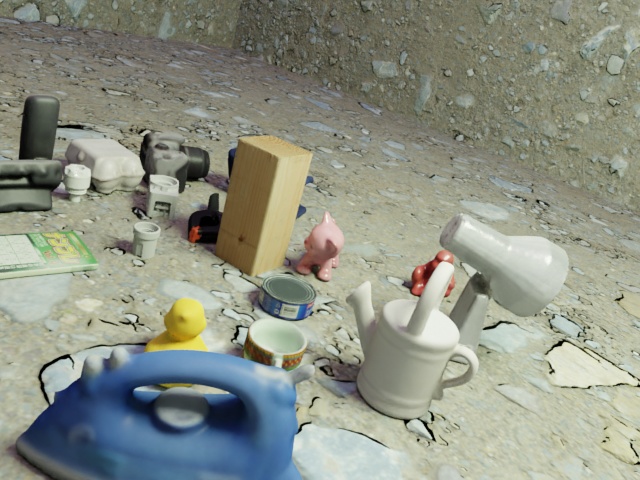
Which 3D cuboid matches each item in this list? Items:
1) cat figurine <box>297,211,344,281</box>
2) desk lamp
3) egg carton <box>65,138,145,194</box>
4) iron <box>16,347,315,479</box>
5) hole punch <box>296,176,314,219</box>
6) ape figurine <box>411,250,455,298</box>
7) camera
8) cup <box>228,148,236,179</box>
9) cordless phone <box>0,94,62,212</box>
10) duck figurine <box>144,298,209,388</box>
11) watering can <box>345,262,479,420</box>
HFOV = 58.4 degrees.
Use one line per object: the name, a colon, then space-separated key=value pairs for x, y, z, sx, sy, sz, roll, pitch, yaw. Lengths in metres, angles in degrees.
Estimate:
cat figurine: x=0.009 y=0.004 z=0.985 sx=0.067 sy=0.118 sz=0.128 roll=18 pitch=23 yaw=3
desk lamp: x=0.233 y=0.073 z=0.857 sx=0.203 sy=0.213 sz=0.118 roll=14 pitch=23 yaw=-6
egg carton: x=-0.414 y=-0.145 z=1.096 sx=0.149 sy=0.069 sz=0.107 roll=31 pitch=27 yaw=31
iron: x=-0.132 y=0.153 z=0.515 sx=0.259 sy=0.141 sz=0.118 roll=11 pitch=23 yaw=-13
hole punch: x=-0.077 y=-0.101 z=1.199 sx=0.101 sy=0.091 sz=0.109 roll=22 pitch=23 yaw=12
ape figurine: x=0.211 y=0.059 z=1.031 sx=0.077 sy=0.092 sz=0.076 roll=32 pitch=27 yaw=32
camera: x=-0.294 y=-0.167 z=1.187 sx=0.137 sy=0.101 sz=0.142 roll=1 pitch=27 yaw=-32
cup: x=-0.148 y=-0.139 z=1.234 sx=0.118 sy=0.095 sz=0.091 roll=6 pitch=25 yaw=-25
cordless phone: x=-0.479 y=-0.142 z=0.894 sx=0.093 sy=0.185 sz=0.148 roll=32 pitch=27 yaw=32
duck figurine: x=-0.160 y=0.111 z=0.663 sx=0.077 sy=0.086 sz=0.104 roll=12 pitch=23 yaw=-10
watering can: x=0.112 y=0.112 z=0.708 sx=0.173 sy=0.194 sz=0.101 roll=16 pitch=23 yaw=-1
